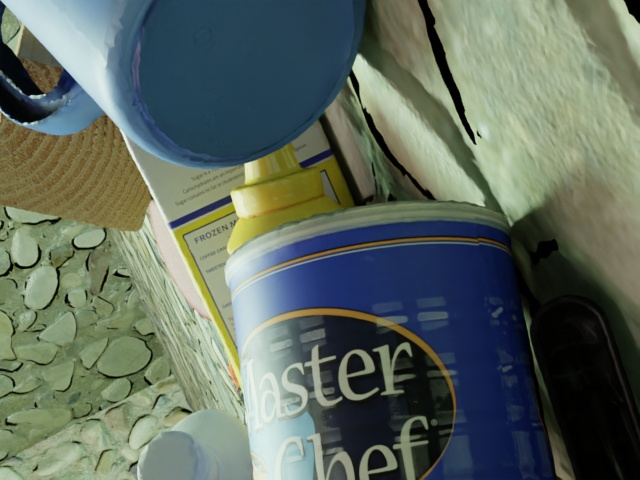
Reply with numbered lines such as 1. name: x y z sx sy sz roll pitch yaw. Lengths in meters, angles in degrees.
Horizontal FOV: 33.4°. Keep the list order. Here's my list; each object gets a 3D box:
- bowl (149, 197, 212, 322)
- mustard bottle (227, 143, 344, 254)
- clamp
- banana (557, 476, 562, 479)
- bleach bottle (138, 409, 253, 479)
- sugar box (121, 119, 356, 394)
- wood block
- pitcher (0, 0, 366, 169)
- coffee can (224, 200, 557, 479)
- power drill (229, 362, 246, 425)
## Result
1. bowl: -0.056 -0.003 0.634 0.162 0.055 0.162 41 144 39
2. mustard bottle: -0.001 0.044 0.482 0.096 0.058 0.191 -107 1 -84
3. clamp: 0.100 0.113 0.317 0.171 0.039 0.120 64 -155 -19
4. banana: 0.093 0.140 0.408 0.198 0.069 0.037 60 -173 9
5. bleach bottle: -0.025 0.137 0.550 0.250 0.068 0.102 55 -145 -59
6. sugar box: -0.028 -0.005 0.547 0.048 0.093 0.176 -156 42 -79
7. wood block: -0.148 -0.099 0.671 0.206 0.090 0.090 -109 35 -59
8. pitcher: -0.091 -0.125 0.467 0.243 0.144 0.149 48 158 42
9. coffee can: 0.026 0.069 0.362 0.103 0.102 0.140 106 157 -72
10. power drill: -0.045 0.185 0.947 0.184 0.057 0.187 168 102 -79
